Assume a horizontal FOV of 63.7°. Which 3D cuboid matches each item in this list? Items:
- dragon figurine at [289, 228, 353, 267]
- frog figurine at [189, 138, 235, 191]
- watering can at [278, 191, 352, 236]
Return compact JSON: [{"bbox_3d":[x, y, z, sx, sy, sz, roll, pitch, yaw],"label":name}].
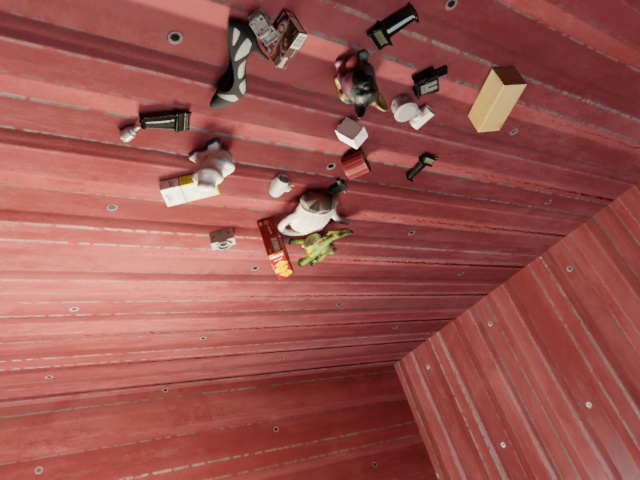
[{"bbox_3d":[0.033,0.016,2.106,0.240,0.123,0.411,-23,-11,32],"label":"dragon figurine"},{"bbox_3d":[-0.321,-0.206,1.553,0.137,0.163,0.120,-17,-31,-3],"label":"frog figurine"},{"bbox_3d":[0.006,-0.099,1.972,0.349,0.106,0.219,-10,-29,-30],"label":"watering can"}]
